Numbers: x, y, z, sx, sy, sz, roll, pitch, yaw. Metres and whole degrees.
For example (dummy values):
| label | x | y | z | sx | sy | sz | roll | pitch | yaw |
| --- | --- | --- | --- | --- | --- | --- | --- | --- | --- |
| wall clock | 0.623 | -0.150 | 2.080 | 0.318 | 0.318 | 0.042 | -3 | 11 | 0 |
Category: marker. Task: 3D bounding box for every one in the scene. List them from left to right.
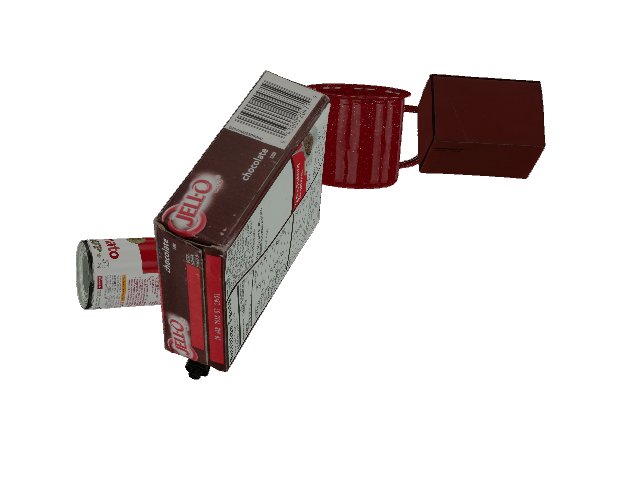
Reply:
| label | x | y | z | sx | sy | sz | roll | pitch | yaw |
| --- | --- | --- | --- | --- | --- | --- | --- | --- | --- |
| marker | -0.080 | 0.054 | 0.841 | 0.020 | 0.121 | 0.020 | 13 | -31 | 8 |

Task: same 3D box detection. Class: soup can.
| label | x | y | z | sx | sy | sz | roll | pitch | yaw |
| --- | --- | --- | --- | --- | --- | --- | --- | --- | --- |
| soup can | -0.179 | 0.031 | 1.026 | 0.102 | 0.068 | 0.069 | -2 | 1 | -24 |

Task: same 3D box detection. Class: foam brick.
| label | x | y | z | sx | sy | sz | roll | pitch | yaw |
| --- | --- | --- | --- | --- | --- | --- | --- | --- | --- |
| foam brick | 0.109 | -0.077 | 0.729 | 0.078 | 0.051 | 0.053 | 4 | -22 | -5 |

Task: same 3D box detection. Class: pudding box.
| label | x | y | z | sx | sy | sz | roll | pitch | yaw |
| --- | --- | --- | --- | --- | --- | --- | --- | --- | --- |
| pudding box | -0.035 | -0.009 | 0.499 | 0.039 | 0.113 | 0.090 | 22 | -40 | 14 |

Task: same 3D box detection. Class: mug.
| label | x | y | z | sx | sy | sz | roll | pitch | yaw |
| --- | --- | --- | --- | --- | --- | --- | --- | --- | --- |
| mug | 0.042 | -0.092 | 0.938 | 0.117 | 0.081 | 0.093 | 0 | 14 | -11 |
